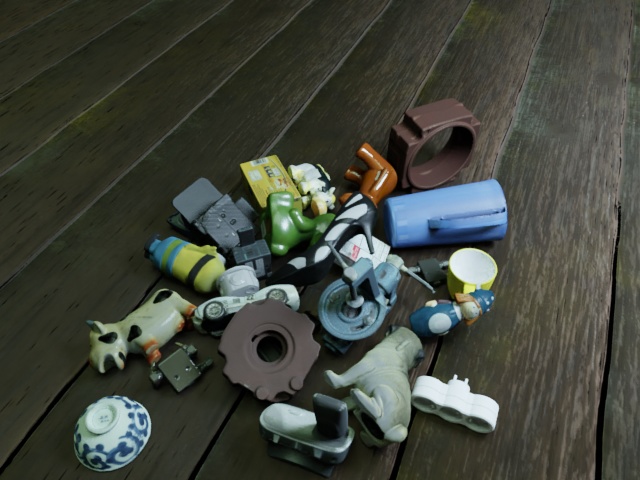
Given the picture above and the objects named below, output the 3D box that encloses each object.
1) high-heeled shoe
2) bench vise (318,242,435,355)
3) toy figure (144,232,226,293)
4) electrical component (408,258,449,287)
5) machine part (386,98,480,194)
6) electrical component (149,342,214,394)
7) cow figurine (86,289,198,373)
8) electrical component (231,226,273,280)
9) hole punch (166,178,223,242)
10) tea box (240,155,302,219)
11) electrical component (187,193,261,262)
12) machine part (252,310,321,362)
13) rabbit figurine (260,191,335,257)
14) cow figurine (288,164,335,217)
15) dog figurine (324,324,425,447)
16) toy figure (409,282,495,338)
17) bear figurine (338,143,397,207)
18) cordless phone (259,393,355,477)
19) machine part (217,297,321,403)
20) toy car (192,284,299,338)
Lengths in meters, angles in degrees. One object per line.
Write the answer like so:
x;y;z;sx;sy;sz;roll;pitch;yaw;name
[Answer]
-0.002;-0.003;1.040;0.249;0.086;0.145;-18;60;5;high-heeled shoe
0.080;0.091;0.947;0.223;0.240;0.129;-39;62;-12;bench vise
-0.274;0.049;1.090;0.180;0.082;0.089;19;66;10;toy figure
0.229;0.068;1.102;0.094;0.021;0.063;-9;47;-8;electrical component
0.262;-0.213;1.250;0.201;0.200;0.087;-20;51;-18;machine part
-0.250;0.224;0.946;0.078;0.045;0.102;45;59;2;electrical component
-0.332;0.163;0.977;0.127;0.085;0.195;35;58;22;cow figurine
-0.137;0.030;1.077;0.075;0.119;0.048;-14;48;-16;electrical component
-0.267;-0.057;1.199;0.116;0.092;0.142;45;52;-2;hole punch
-0.115;-0.116;1.253;0.098;0.068;0.170;-16;49;-14;tea box
-0.195;-0.029;1.143;0.115;0.058;0.134;47;56;-7;electrical component
-0.062;0.177;0.992;0.139;0.039;0.084;-28;47;-22;machine part
-0.028;-0.021;1.133;0.170;0.121;0.159;0;48;-20;rabbit figurine
-0.006;-0.116;1.256;0.098;0.068;0.167;-16;48;-22;cow figurine
0.126;0.229;0.875;0.190;0.121;0.173;-30;47;-26;dog figurine
0.237;0.130;0.954;0.154;0.064;0.058;-23;41;12;toy figure
0.088;-0.102;1.198;0.132;0.120;0.196;36;55;6;bear figurine
-0.023;0.268;0.801;0.147;0.184;0.089;15;53;14;cordless phone
-0.087;0.187;0.922;0.179;0.056;0.179;2;70;-5;machine part
-0.138;0.132;1.010;0.202;0.073;0.056;-11;51;-10;toy car
